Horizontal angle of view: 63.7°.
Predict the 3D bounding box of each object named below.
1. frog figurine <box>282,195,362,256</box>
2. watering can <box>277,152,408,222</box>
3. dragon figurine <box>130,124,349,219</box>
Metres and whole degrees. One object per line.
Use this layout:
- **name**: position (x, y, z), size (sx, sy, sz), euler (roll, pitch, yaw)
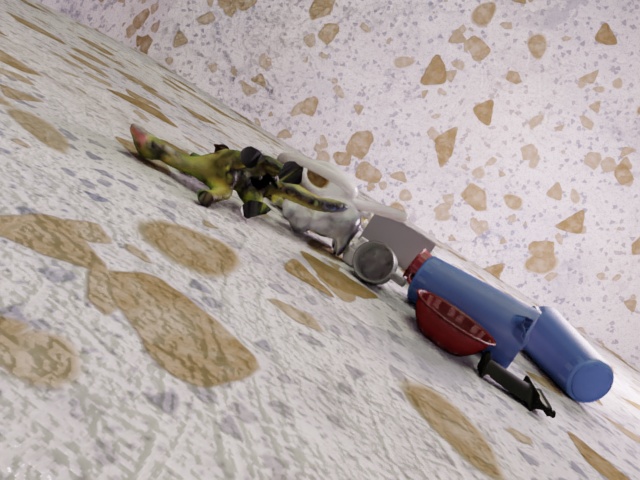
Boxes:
- **frog figurine**: position (0.003, -0.054, 1.070), size (0.158, 0.121, 0.140), euler (41, 26, -14)
- **watering can**: position (0.036, -0.117, 1.300), size (0.346, 0.105, 0.223), euler (28, -13, -14)
- **dragon figurine**: position (-0.156, -0.127, 0.968), size (0.408, 0.121, 0.245), euler (16, 10, -43)
